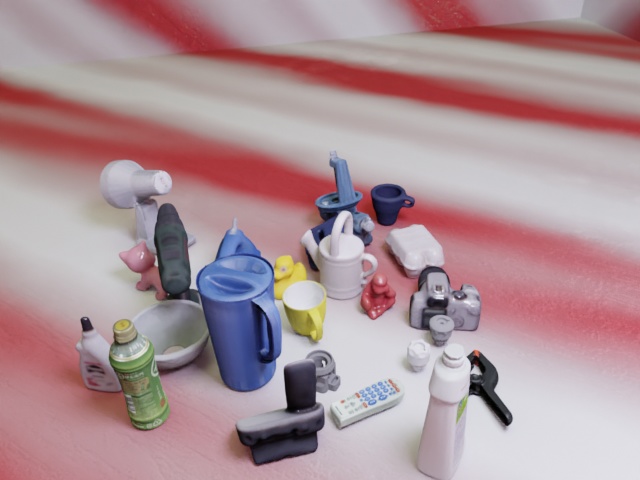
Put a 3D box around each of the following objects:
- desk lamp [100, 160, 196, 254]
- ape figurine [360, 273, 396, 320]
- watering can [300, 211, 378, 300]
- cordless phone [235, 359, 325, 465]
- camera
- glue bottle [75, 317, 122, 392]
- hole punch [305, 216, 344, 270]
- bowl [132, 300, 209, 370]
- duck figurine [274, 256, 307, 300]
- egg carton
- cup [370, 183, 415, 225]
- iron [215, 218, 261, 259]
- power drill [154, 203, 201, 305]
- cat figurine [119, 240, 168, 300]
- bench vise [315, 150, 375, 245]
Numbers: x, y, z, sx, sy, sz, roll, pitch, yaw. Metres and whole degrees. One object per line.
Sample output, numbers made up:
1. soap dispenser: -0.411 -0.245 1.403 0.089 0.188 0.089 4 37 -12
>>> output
1. desk lamp: -0.423 -0.086 1.413 0.202 0.214 0.118 16 39 24
2. ape figurine: 0.123 0.110 1.212 0.078 0.092 0.076 -3 35 -1
3. watering can: 0.039 0.026 1.248 0.172 0.194 0.101 1 35 4
4. cordless phone: -0.066 0.262 0.922 0.148 0.185 0.094 -12 36 -14
5. camera: 0.258 0.110 1.198 0.143 0.101 0.137 2 35 5
6. glue bottle: -0.404 0.204 1.032 0.078 0.173 0.037 2 35 6
7. hole punch: 0.013 0.005 1.369 0.101 0.091 0.108 -7 35 -7
8. bowl: -0.292 0.197 1.123 0.167 0.075 0.167 -1 35 1
9. duck figurine: -0.075 0.073 1.281 0.077 0.086 0.105 25 43 33
10. egg carton: 0.224 0.024 1.351 0.107 0.069 0.150 -13 36 -15
11. cup: 0.188 -0.084 1.485 0.117 0.095 0.092 15 38 22
12. iron: -0.195 0.071 1.239 0.118 0.141 0.258 0 35 3
13. power drill: -0.301 0.061 1.201 0.076 0.209 0.229 -11 36 -12
14. cat figurine: -0.384 0.059 1.286 0.127 0.118 0.067 17 39 25
15. bench vise: 0.074 -0.103 1.407 0.206 0.220 0.122 26 44 34
